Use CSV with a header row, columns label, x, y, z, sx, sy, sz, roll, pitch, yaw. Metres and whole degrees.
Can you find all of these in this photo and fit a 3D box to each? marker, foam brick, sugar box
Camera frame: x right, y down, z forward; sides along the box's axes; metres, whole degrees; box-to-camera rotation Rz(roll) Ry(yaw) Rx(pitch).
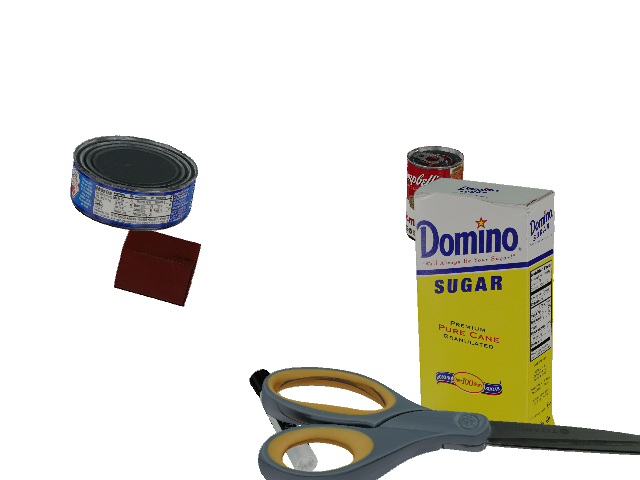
label,x,y,z,sx,sy,sz,roll,pitch,yaw
marker,-0.032,0.142,0.856,0.020,0.020,0.121,0,28,-23
foam brick,-0.171,0.026,1.120,0.078,0.051,0.053,16,29,-4
sugar box,0.115,0.049,0.751,0.093,0.176,0.048,9,23,38

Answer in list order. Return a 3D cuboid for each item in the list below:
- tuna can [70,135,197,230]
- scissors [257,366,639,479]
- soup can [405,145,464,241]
label,x,y,z,sx,sy,sz,roll,pitch,yaw
tuna can,-0.130,-0.040,0.742,0.086,0.034,0.086,10,26,-5
scissors,0.058,0.101,0.509,0.202,0.016,0.096,11,31,20
soup can,0.137,-0.055,1.285,0.068,0.102,0.068,-1,27,0
